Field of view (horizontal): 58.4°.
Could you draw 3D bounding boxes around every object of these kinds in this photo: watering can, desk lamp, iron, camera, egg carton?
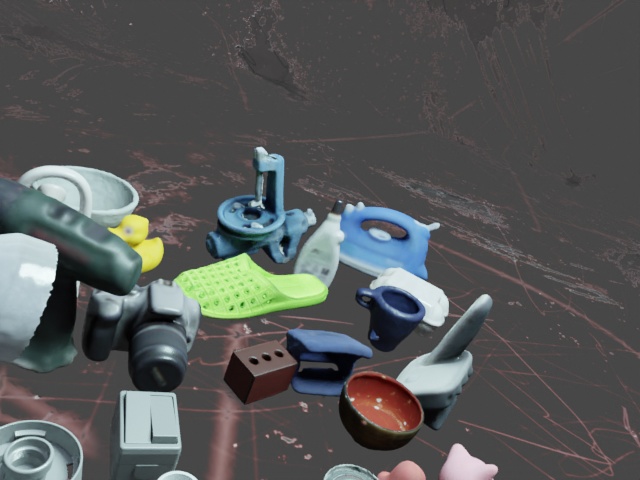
[{"bbox_3d":[-0.359,-0.013,0.749,0.101,0.194,0.172,-6,36,-45],"label":"watering can"},{"bbox_3d":[-0.364,0.082,0.526,0.204,0.213,0.117,6,28,-30],"label":"desk lamp"},{"bbox_3d":[0.117,-0.011,1.200,0.258,0.141,0.118,19,24,-5],"label":"iron"},{"bbox_3d":[-0.217,0.116,0.713,0.143,0.101,0.136,11,26,-23],"label":"camera"},{"bbox_3d":[0.166,0.113,1.071,0.150,0.069,0.107,28,25,14],"label":"egg carton"}]

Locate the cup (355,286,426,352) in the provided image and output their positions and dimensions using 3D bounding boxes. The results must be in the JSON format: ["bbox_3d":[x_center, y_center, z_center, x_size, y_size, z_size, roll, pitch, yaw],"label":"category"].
[{"bbox_3d":[0.104,0.133,0.948,0.118,0.095,0.091,20,24,-4],"label":"cup"}]

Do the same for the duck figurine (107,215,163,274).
[{"bbox_3d":[-0.294,0.001,0.906,0.105,0.086,0.077,-5,35,-45],"label":"duck figurine"}]

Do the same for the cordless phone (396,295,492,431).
[{"bbox_3d":[0.184,0.166,0.834,0.094,0.185,0.148,28,25,15],"label":"cordless phone"}]

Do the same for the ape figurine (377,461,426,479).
[{"bbox_3d":[0.087,0.282,0.627,0.076,0.092,0.077,10,27,-24],"label":"ape figurine"}]

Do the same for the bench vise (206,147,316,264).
[{"bbox_3d":[-0.096,-0.067,1.046,0.121,0.220,0.208,34,27,26],"label":"bench vise"}]

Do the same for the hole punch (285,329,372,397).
[{"bbox_3d":[0.005,0.159,0.818,0.109,0.091,0.101,10,27,-24],"label":"hole punch"}]

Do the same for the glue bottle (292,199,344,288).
[{"bbox_3d":[0.010,0.004,1.043,0.078,0.173,0.037,20,24,-3],"label":"glue bottle"}]

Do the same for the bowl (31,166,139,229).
[{"bbox_3d":[-0.394,-0.057,0.958,0.167,0.075,0.167,18,24,-8],"label":"bowl"}]

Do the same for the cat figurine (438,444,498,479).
[{"bbox_3d":[0.155,0.294,0.628,0.067,0.118,0.128,24,24,6],"label":"cat figurine"}]

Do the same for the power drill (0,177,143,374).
[{"bbox_3d":[-0.326,0.040,0.649,0.230,0.208,0.075,18,24,-7],"label":"power drill"}]
